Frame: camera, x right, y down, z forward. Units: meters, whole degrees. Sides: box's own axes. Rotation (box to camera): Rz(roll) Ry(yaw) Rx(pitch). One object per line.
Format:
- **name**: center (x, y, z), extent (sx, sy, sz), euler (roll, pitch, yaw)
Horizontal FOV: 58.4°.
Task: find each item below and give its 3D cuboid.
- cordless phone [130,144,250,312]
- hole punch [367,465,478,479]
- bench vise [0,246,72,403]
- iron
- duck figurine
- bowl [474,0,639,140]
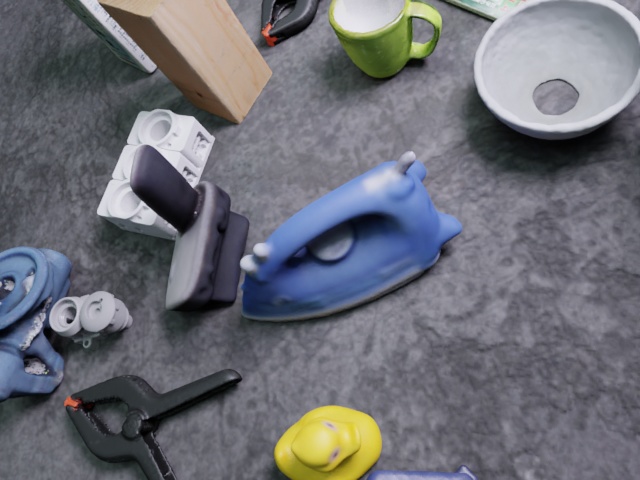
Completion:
- **cordless phone**: center (-0.159, -0.008, 0.616), extent (0.094, 0.185, 0.147), euler (-4, 68, 18)
- **hole punch**: center (0.090, 0.248, 0.484), extent (0.101, 0.091, 0.108), euler (-6, 68, 17)
- **bench vise**: center (-0.366, 0.084, 0.633), extent (0.121, 0.220, 0.207), euler (-21, 64, 10)
- **iron**: center (0.005, 0.002, 0.580), extent (0.258, 0.142, 0.118), euler (-30, 63, 6)
- **duck figurine**: center (0.000, 0.194, 0.539), extent (0.104, 0.086, 0.077), euler (-17, 65, 12)
- **bowl**: center (0.248, -0.169, 0.601), extent (0.167, 0.075, 0.167), euler (-7, 68, 17)
